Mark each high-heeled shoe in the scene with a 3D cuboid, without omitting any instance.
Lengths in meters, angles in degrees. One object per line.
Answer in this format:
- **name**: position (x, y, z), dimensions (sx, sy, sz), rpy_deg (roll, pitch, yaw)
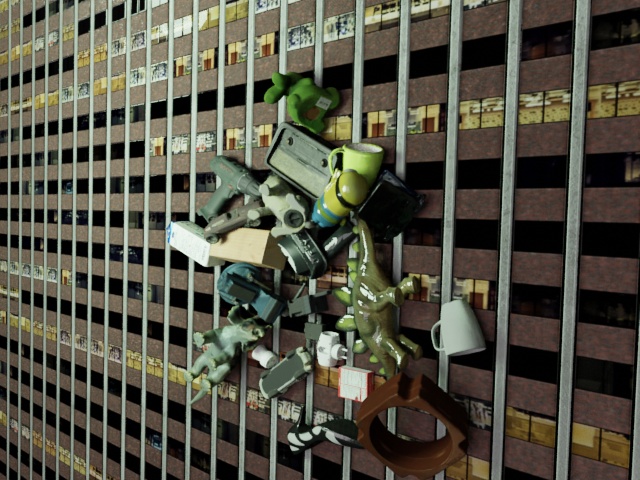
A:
- **high-heeled shoe**: position (0.014, 0.509, 1.333), dimensions (0.249, 0.086, 0.145), rpy_deg (15, 103, 42)

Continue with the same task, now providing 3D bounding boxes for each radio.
- **radio**: position (-0.030, -0.199, 1.356), dimensions (0.230, 0.073, 0.131), rpy_deg (37, 112, 32)

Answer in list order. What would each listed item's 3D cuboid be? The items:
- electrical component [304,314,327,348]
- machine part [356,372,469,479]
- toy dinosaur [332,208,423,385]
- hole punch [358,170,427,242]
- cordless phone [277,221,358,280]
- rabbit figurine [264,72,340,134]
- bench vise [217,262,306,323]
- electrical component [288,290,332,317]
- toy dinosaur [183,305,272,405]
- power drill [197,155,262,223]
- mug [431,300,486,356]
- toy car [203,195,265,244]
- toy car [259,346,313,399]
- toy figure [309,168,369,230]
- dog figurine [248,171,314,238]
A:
- **electrical component**: position (-0.013, 0.235, 1.383), dimensions (0.063, 0.021, 0.094), rpy_deg (3, 93, 39)
- **machine part**: position (0.194, 0.390, 1.132), dimensions (0.201, 0.087, 0.201), rpy_deg (41, 118, -4)
- **toy dinosaur**: position (0.122, 0.134, 1.225), dimensions (0.199, 0.105, 0.471), rpy_deg (-7, 83, 41)
- **hole punch**: position (0.157, -0.082, 1.210), dimensions (0.116, 0.092, 0.142), rpy_deg (32, 114, -10)
- **cordless phone**: position (-0.003, -0.005, 1.349), dimensions (0.184, 0.088, 0.147), rpy_deg (-43, 63, 18)
- **rabbit figurine**: position (-0.061, -0.359, 1.347), dimensions (0.170, 0.159, 0.121), rpy_deg (58, 133, 40)
- **bench vise**: position (-0.181, 0.126, 1.443), dimensions (0.128, 0.223, 0.241), rpy_deg (-70, 24, 11)
- **electrical component**: position (-0.015, 0.160, 1.353), dimensions (0.119, 0.075, 0.047), rpy_deg (-17, 79, 35)
- **toy dinosaur**: position (-0.270, 0.319, 1.518), dimensions (0.131, 0.192, 0.404), rpy_deg (50, 136, 17)
- **power drill**: position (-0.260, -0.121, 1.539), dimensions (0.232, 0.086, 0.207), rpy_deg (46, 121, 28)
- **mug**: position (0.283, 0.184, 1.118), dimensions (0.110, 0.080, 0.107), rpy_deg (-24, 64, 41)
- **toy car**: position (-0.235, -0.056, 1.443), dimensions (0.202, 0.053, 0.089), rpy_deg (-19, 49, 20)
- **toy car**: position (-0.091, 0.355, 1.428), dimensions (0.201, 0.056, 0.073), rpy_deg (-42, 60, 30)
- **toy figure**: position (0.043, -0.084, 1.219), dimensions (0.180, 0.082, 0.089), rpy_deg (-45, 44, 37)
- **dog figurine**: position (-0.079, -0.098, 1.367), dimensions (0.172, 0.190, 0.121), rpy_deg (38, 114, -4)
